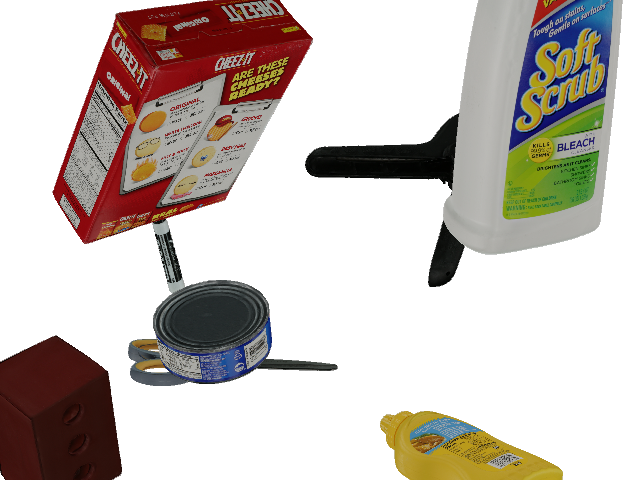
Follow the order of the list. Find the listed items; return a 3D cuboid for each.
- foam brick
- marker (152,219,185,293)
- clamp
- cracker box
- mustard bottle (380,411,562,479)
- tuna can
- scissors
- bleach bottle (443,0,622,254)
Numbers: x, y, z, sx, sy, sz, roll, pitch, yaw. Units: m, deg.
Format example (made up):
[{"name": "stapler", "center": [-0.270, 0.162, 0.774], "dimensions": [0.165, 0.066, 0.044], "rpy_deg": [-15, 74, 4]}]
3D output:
[{"name": "foam brick", "center": [-0.150, 0.104, 0.600], "dimensions": [0.051, 0.078, 0.052], "rpy_deg": [26, 41, 36]}, {"name": "marker", "center": [-0.174, 0.005, 1.203], "dimensions": [0.020, 0.121, 0.020], "rpy_deg": [-8, 30, 4]}, {"name": "clamp", "center": [0.116, -0.050, 0.854], "dimensions": [0.209, 0.036, 0.165], "rpy_deg": [-22, 52, -21]}, {"name": "cracker box", "center": [-0.123, -0.105, 0.913], "dimensions": [0.163, 0.072, 0.214], "rpy_deg": [-20, -26, -41]}, {"name": "mustard bottle", "center": [0.128, 0.209, 1.021], "dimensions": [0.096, 0.058, 0.192], "rpy_deg": [-14, 24, -38]}, {"name": "tuna can", "center": [-0.079, 0.067, 0.788], "dimensions": [0.086, 0.034, 0.086], "rpy_deg": [-3, 33, 2]}, {"name": "scissors", "center": [-0.091, 0.122, 1.008], "dimensions": [0.202, 0.016, 0.096], "rpy_deg": [7, 17, 10]}, {"name": "bleach bottle", "center": [0.129, -0.119, 0.639], "dimensions": [0.102, 0.251, 0.068], "rpy_deg": [-11, 30, -16]}]
